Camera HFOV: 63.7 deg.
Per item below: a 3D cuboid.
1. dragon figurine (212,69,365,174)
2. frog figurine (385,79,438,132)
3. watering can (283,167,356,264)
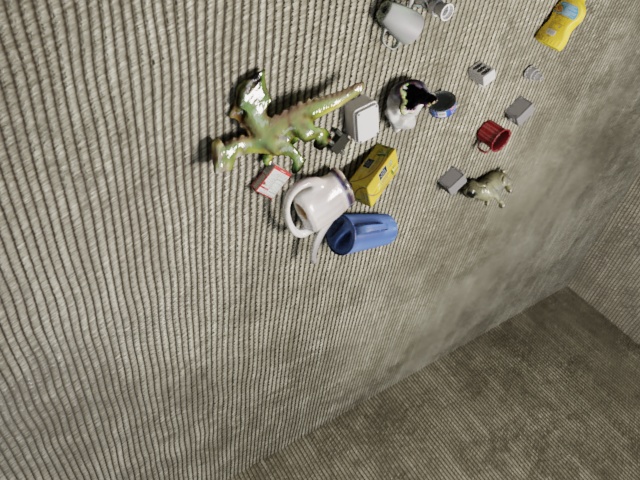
[{"bbox_3d":[-0.095,-0.298,1.224,0.410,0.124,0.239,-46,136,2],"label":"dragon figurine"},{"bbox_3d":[0.245,-0.384,1.477,0.138,0.122,0.158,-43,-178,-13],"label":"frog figurine"},{"bbox_3d":[0.005,-0.077,1.533,0.226,0.106,0.340,-36,143,-11],"label":"watering can"}]
